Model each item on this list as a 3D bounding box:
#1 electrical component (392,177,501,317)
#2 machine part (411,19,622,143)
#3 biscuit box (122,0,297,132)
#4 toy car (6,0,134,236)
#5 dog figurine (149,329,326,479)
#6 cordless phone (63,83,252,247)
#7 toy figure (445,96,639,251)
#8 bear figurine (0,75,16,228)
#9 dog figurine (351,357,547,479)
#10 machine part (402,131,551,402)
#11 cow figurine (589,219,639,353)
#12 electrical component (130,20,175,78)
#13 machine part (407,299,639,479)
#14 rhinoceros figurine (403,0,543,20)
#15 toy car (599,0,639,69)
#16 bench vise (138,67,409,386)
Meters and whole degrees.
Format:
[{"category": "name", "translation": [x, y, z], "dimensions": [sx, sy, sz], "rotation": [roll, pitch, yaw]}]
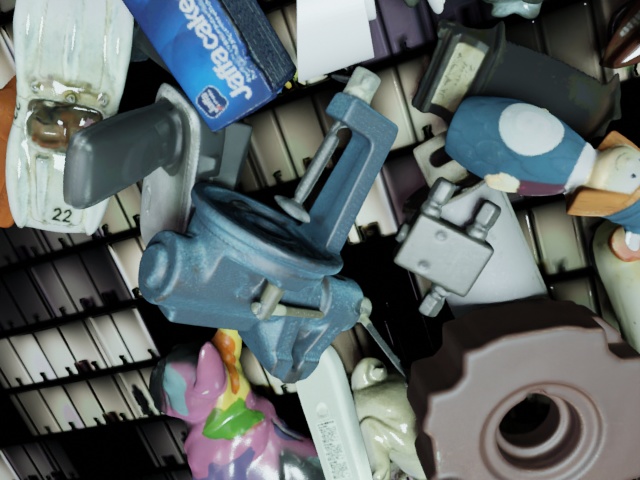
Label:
[{"category": "electrical component", "translation": [0.083, 0.007, 0.376], "dimensions": [0.063, 0.021, 0.094], "rotation": [25, 109, -2]}, {"category": "machine part", "translation": [0.141, -0.107, 0.388], "dimensions": [0.139, 0.039, 0.084], "rotation": [16, 133, 2]}, {"category": "biscuit box", "translation": [-0.096, -0.176, 0.356], "dimensions": [0.059, 0.063, 0.202], "rotation": [-24, 112, 26]}, {"category": "toy car", "translation": [-0.182, -0.099, 0.389], "dimensions": [0.073, 0.056, 0.201], "rotation": [7, 112, -22]}, {"category": "dog figurine", "translation": [-0.066, 0.180, 0.522], "dimensions": [0.192, 0.108, 0.219], "rotation": [2, 109, 12]}, {"category": "cordless phone", "translation": [-0.128, -0.033, 0.403], "dimensions": [0.089, 0.184, 0.146], "rotation": [19, 114, 4]}, {"category": "toy figure", "translation": [0.159, -0.047, 0.347], "dimensions": [0.155, 0.058, 0.064], "rotation": [27, 102, 20]}, {"category": "bear figurine", "translation": [-0.273, -0.082, 0.448], "dimensions": [0.196, 0.132, 0.120], "rotation": [-25, 87, 27]}, {"category": "dog figurine", "translation": [0.136, 0.168, 0.487], "dimensions": [0.191, 0.121, 0.172], "rotation": [-17, 111, 4]}, {"category": "machine part", "translation": [0.134, 0.030, 0.431], "dimensions": [0.079, 0.079, 0.243], "rotation": [-23, 106, 20]}, {"category": "cow figurine", "translation": [0.263, 0.069, 0.406], "dimensions": [0.085, 0.127, 0.194], "rotation": [-21, 90, 12]}, {"category": "electrical component", "translation": [-0.143, -0.179, 0.423], "dimensions": [0.119, 0.048, 0.074], "rotation": [34, 115, -3]}, {"category": "machine part", "translation": [0.151, 0.129, 0.390], "dimensions": [0.179, 0.056, 0.179], "rotation": [-1, 104, -3]}, {"category": "rhinoceros figurine", "translation": [0.141, -0.203, 0.344], "dimensions": [0.190, 0.073, 0.112], "rotation": [-9, 118, 14]}, {"category": "toy car", "translation": [0.261, -0.173, 0.316], "dimensions": [0.202, 0.089, 0.053], "rotation": [-32, 102, 23]}, {"category": "bench vise", "translation": [-0.006, -0.006, 0.406], "dimensions": [0.223, 0.129, 0.240], "rotation": [22, 103, -33]}]
